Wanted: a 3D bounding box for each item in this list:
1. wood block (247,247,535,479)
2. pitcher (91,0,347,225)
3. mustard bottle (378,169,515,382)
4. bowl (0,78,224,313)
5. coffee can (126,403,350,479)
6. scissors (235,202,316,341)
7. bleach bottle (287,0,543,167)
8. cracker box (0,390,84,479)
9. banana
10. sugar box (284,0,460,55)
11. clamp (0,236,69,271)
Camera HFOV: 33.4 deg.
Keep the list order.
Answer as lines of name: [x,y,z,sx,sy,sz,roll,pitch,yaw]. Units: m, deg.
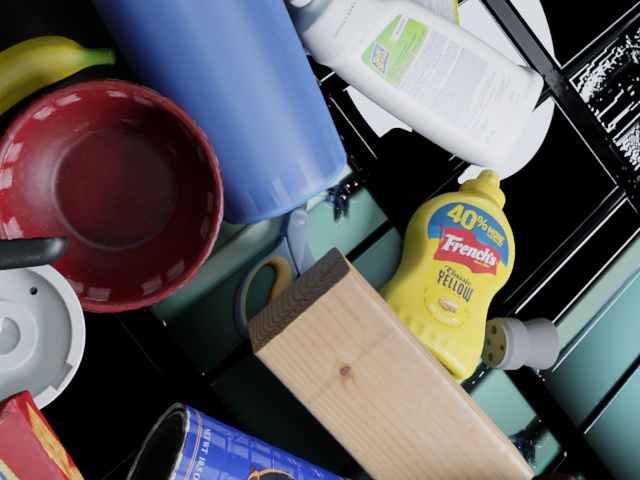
wood block: [0.050,0.116,0.785,0.091,0.090,0.206,-41,102,2]
pitcher: [-0.072,-0.143,0.793,0.149,0.145,0.243,-31,107,-13]
mustard bottle: [0.113,0.018,0.897,0.096,0.058,0.191,32,61,-9]
bowl: [-0.148,-0.033,0.753,0.162,0.055,0.162,0,99,-3]
coffee can: [-0.055,0.185,0.726,0.140,0.103,0.102,28,63,-17]
scissors: [-0.006,0.001,0.865,0.096,0.016,0.201,33,62,-16]
bleach bottle: [0.072,-0.157,0.886,0.250,0.068,0.102,30,85,-33]
cracker box: [-0.189,0.222,0.627,0.164,0.072,0.214,-32,90,-7]
banana: [-0.236,-0.091,0.748,0.197,0.070,0.037,-46,135,-25]
sugar box: [0.040,-0.206,0.932,0.175,0.048,0.093,0,82,-29]
clamp: [-0.273,0.009,0.658,0.164,0.036,0.210,43,85,1]
